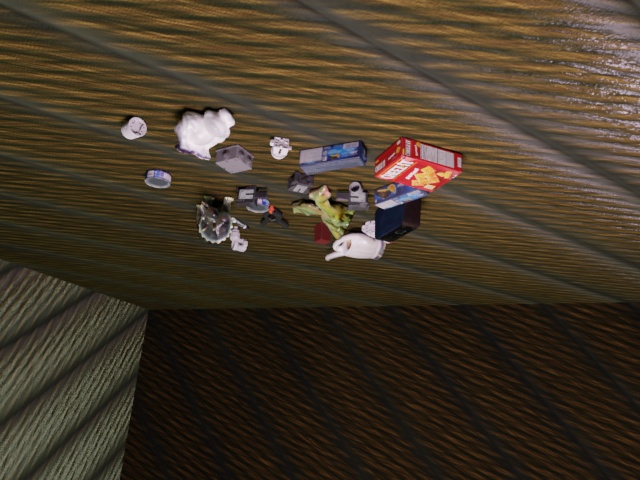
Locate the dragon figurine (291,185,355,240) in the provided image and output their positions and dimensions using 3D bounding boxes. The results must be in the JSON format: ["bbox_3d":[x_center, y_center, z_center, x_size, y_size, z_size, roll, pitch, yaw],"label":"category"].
[{"bbox_3d":[0.006,-0.100,1.988,0.243,0.124,0.403,22,157,-1],"label":"dragon figurine"}]

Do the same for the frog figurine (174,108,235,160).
[{"bbox_3d":[-0.316,-0.311,1.415,0.136,0.125,0.157,28,113,-35],"label":"frog figurine"}]

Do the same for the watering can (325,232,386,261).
[{"bbox_3d":[0.158,0.037,2.296,0.224,0.106,0.342,7,160,-14],"label":"watering can"}]
